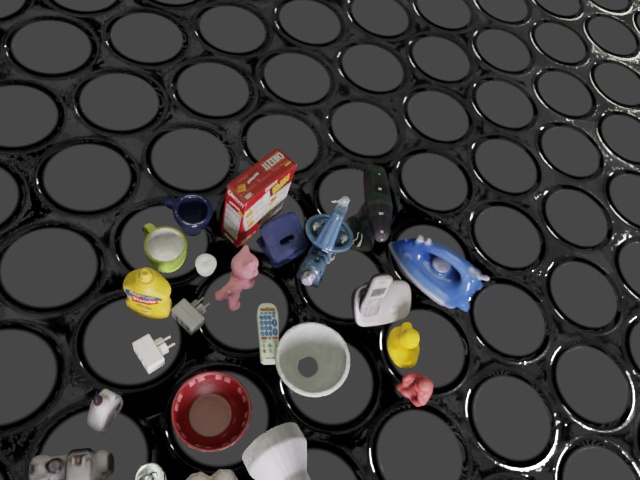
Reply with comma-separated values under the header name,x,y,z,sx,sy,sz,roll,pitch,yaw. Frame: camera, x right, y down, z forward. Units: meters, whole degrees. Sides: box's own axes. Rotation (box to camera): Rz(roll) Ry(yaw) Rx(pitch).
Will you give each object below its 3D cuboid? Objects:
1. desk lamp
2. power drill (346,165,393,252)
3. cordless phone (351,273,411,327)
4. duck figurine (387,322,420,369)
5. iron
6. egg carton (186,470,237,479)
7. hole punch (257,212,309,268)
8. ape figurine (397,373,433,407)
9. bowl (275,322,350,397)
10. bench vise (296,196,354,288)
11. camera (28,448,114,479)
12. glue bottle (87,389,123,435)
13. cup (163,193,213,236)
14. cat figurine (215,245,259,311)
name,x,y,z,sx,sy,sz,roll,pitch,yaw
desk lamp,-0.060,0.464,1.074,0.118,0.213,0.203,-22,70,-23
power drill,0.124,-0.057,1.402,0.076,0.208,0.229,7,61,-10
cordless phone,0.156,0.126,1.326,0.148,0.185,0.094,-10,65,-18
duck figurine,0.204,0.242,1.334,0.078,0.086,0.104,0,63,-14
iron,0.295,0.057,1.423,0.258,0.141,0.119,36,60,6
egg carton,-0.204,0.520,1.092,0.107,0.069,0.150,-2,63,-15
hole punch,-0.085,-0.001,1.387,0.109,0.091,0.101,-29,72,-25
ape figurine,0.225,0.332,1.288,0.076,0.092,0.078,-2,63,-15
bowl,-0.022,0.272,1.267,0.167,0.074,0.167,6,61,-11
bench vise,0.024,0.007,1.336,0.121,0.219,0.207,10,61,-9
camera,-0.453,0.459,1.043,0.143,0.100,0.136,-2,63,-15
glue bottle,-0.412,0.317,1.087,0.037,0.173,0.078,27,59,1
cup,-0.314,-0.054,1.355,0.118,0.095,0.092,21,60,-2
cat figurine,-0.183,0.081,1.303,0.067,0.117,0.128,28,60,2
